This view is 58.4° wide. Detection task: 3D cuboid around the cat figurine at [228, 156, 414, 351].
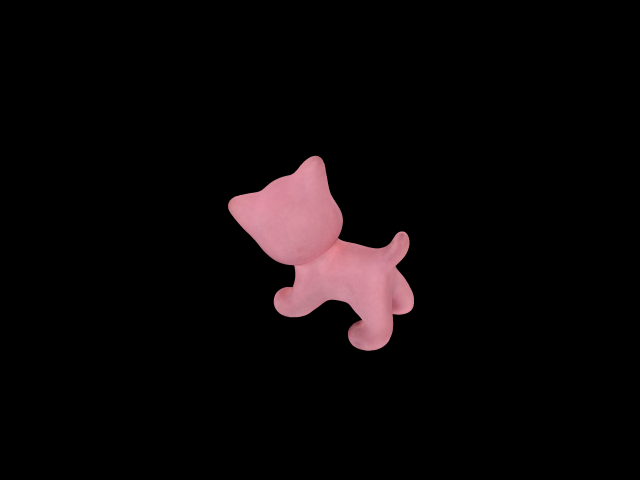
[{"bbox_3d":[0.004,0.001,0.400,0.127,0.118,0.067,17,41,21],"label":"cat figurine"}]
